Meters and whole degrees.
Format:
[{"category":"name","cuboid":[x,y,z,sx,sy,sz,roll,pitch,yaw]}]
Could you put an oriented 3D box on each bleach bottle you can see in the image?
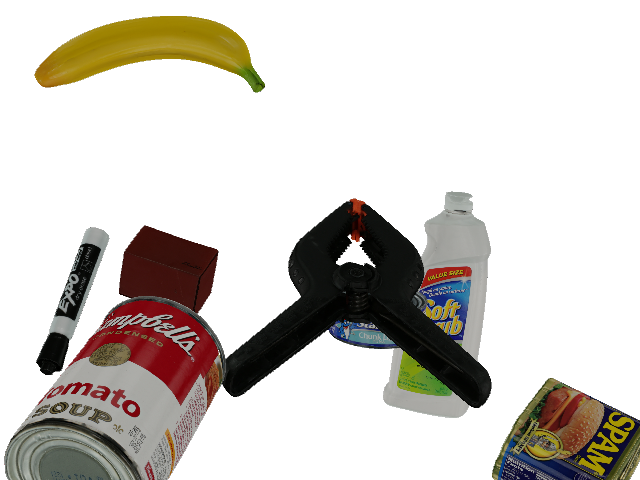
[{"category":"bleach bottle","cuboid":[0.134,0.069,1.205,0.103,0.251,0.068,9,14,18]}]

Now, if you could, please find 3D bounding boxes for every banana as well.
[{"category":"banana","cuboid":[-0.148,-0.165,0.932,0.197,0.069,0.037,0,-33,-4]}]

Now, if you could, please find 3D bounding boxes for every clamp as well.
[{"category":"clamp","cuboid":[0.034,0.040,0.720,0.164,0.036,0.210,7,34,6]}]

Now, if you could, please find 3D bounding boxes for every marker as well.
[{"category":"marker","cuboid":[-0.181,0.044,0.780,0.020,0.121,0.020,9,-35,6]}]

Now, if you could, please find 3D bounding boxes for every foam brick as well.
[{"category":"foam brick","cuboid":[-0.143,0.030,1.004,0.078,0.051,0.053,19,33,7]}]

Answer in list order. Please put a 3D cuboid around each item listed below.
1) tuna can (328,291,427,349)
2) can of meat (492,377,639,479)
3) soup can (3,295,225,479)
[{"category":"tuna can","cuboid":[0.049,0.065,0.925,0.086,0.034,0.086,2,15,-1]},{"category":"can of meat","cuboid":[0.188,0.158,0.798,0.084,0.057,0.101,25,41,25]},{"category":"soup can","cuboid":[-0.093,0.081,0.496,0.069,0.068,0.102,0,28,17]}]
